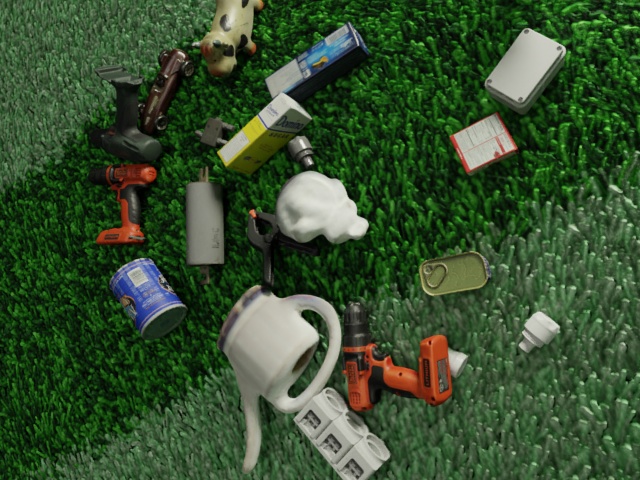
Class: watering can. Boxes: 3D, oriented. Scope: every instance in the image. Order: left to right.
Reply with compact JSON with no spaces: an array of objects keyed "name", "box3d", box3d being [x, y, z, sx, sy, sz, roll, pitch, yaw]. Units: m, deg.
[{"name":"watering can","box3d":[-0.105,0.235,0.947,0.227,0.103,0.345,38,99,24]}]

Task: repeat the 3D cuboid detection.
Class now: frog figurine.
[{"name":"frog figurine","box3d":[0.003,-0.047,0.925,0.161,0.120,0.139,31,60,30]}]
